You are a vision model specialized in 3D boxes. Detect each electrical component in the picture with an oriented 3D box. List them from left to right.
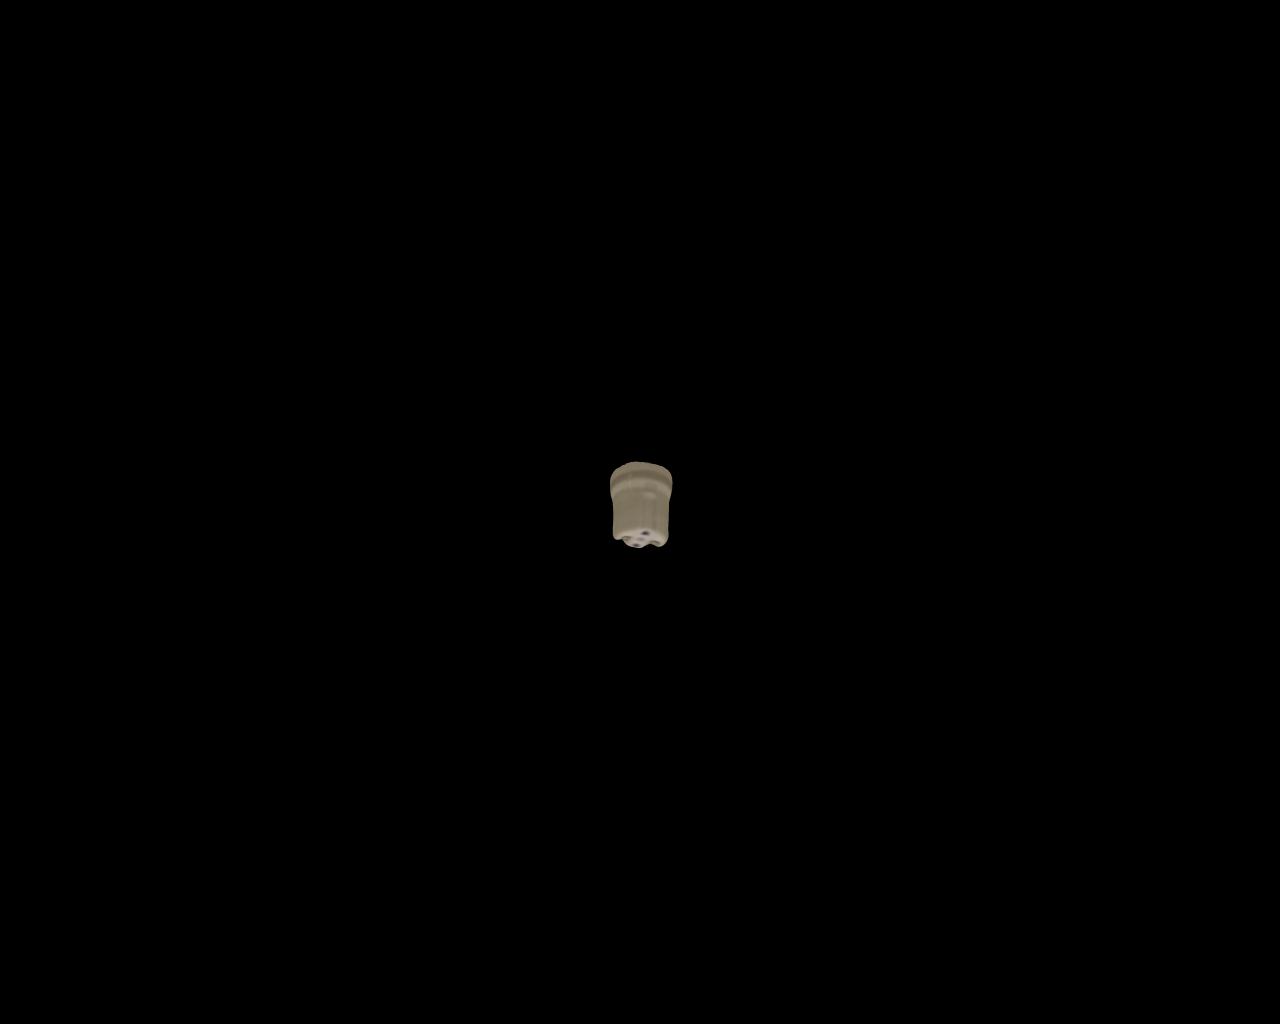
[{"bbox_3d":[0.001,-0.003,0.650,0.040,0.046,0.040,0,-30,0],"label":"electrical component"}]
